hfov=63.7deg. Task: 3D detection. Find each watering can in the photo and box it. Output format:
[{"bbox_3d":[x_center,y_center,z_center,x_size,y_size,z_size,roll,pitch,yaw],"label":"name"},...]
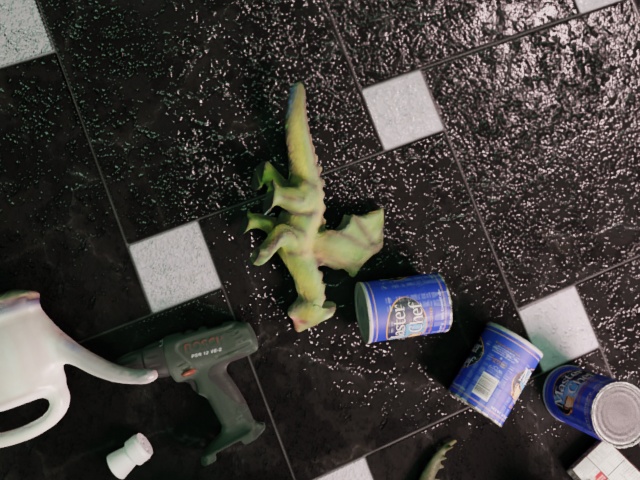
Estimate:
[{"bbox_3d":[-0.436,0.179,0.782,0.348,0.104,0.225,-20,87,-1],"label":"watering can"}]

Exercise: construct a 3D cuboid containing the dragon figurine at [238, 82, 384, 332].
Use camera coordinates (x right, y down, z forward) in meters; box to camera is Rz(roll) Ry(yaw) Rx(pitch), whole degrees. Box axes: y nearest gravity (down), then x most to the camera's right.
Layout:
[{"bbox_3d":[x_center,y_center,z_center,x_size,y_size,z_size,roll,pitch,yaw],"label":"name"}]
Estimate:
[{"bbox_3d":[0.003,-0.045,0.890,0.241,0.122,0.412,19,84,-22],"label":"dragon figurine"}]
